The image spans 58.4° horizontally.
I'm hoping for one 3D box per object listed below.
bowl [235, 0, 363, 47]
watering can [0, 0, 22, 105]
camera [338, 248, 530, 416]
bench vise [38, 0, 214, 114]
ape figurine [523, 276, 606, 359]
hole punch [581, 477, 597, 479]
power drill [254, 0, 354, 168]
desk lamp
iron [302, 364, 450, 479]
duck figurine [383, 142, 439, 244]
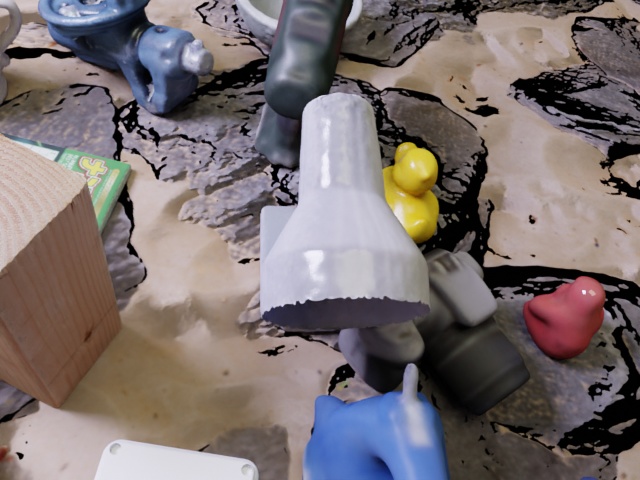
[{"bbox_3d":[-0.032,-0.294,0.744,0.167,0.075,0.167,6,56,-9],"label":"bowl"},{"bbox_3d":[-0.378,-0.207,0.533,0.100,0.194,0.173,38,57,13],"label":"watering can"},{"bbox_3d":[0.112,0.088,0.507,0.143,0.101,0.136,-25,66,-26],"label":"camera"},{"bbox_3d":[-0.197,-0.257,0.592,0.207,0.220,0.121,16,55,-2],"label":"bench vise"},{"bbox_3d":[0.245,0.068,0.556,0.078,0.092,0.076,18,55,0],"label":"ape figurine"},{"bbox_3d":[0.207,0.248,0.429,0.101,0.091,0.109,31,56,9],"label":"hole punch"},{"bbox_3d":[-0.016,-0.188,0.596,0.075,0.208,0.229,11,55,-5],"label":"power drill"},{"bbox_3d":[0.004,0.002,0.471,0.118,0.213,0.203,2,57,-12],"label":"desk lamp"},{"bbox_3d":[0.061,0.217,0.385,0.119,0.141,0.258,0,57,-12],"label":"iron"},{"bbox_3d":[0.098,-0.055,0.608,0.078,0.086,0.104,-3,58,-14],"label":"duck figurine"}]
